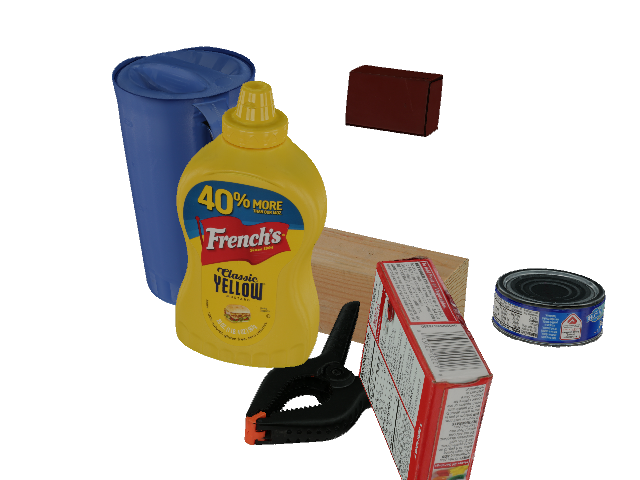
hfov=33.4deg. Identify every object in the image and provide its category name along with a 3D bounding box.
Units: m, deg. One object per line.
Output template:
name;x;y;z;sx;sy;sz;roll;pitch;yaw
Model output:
foam brick;0.067;-0.128;0.975;0.078;0.051;0.053;11;18;18
pitcher;-0.122;-0.054;1.041;0.145;0.243;0.149;8;32;15
mustard bottle;-0.045;-0.011;0.691;0.096;0.192;0.058;11;30;11
gelatin box;0.046;0.062;0.489;0.030;0.073;0.089;-4;35;-14
tuna can;0.178;0.051;0.834;0.086;0.034;0.086;1;18;-1
wood block;0.047;0.053;1.169;0.206;0.091;0.090;13;26;25
clamp;0.024;0.134;0.962;0.165;0.036;0.209;28;39;33
